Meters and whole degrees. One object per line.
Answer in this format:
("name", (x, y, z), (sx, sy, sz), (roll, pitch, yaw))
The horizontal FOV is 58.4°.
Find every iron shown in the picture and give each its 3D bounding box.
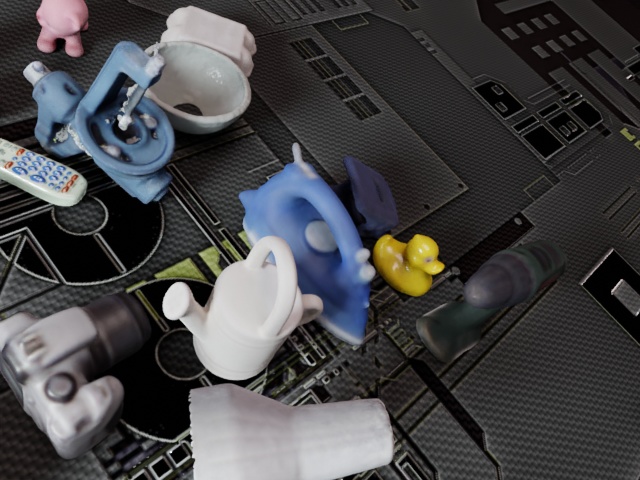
("iron", (0.007, 0.003, 0.747), (0.119, 0.141, 0.258), (-23, 69, -37))

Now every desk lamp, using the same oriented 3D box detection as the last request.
("desk lamp", (-0.036, 0.206, 0.529), (0.204, 0.213, 0.118), (3, 55, -25))

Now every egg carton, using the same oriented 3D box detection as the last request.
("egg carton", (-0.180, -0.317, 0.936), (0.150, 0.069, 0.107), (14, 51, -17))

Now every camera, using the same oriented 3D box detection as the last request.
("camera", (-0.231, 0.116, 0.573), (0.137, 0.100, 0.143), (-31, 73, -39))

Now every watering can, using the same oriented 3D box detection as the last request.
("watering can", (-0.076, 0.073, 0.620), (0.173, 0.194, 0.101), (-21, 68, -36))

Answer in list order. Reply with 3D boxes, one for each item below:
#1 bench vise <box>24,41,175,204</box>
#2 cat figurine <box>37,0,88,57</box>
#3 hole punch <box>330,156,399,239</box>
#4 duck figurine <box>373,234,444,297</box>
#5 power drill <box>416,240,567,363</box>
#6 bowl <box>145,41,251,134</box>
("bench vise", (-0.262, -0.156, 0.677), (0.208, 0.219, 0.121), (20, 50, -12))
("cat figurine", (-0.366, -0.331, 0.821), (0.067, 0.117, 0.127), (4, 55, -24))
("hole punch", (0.071, -0.065, 0.862), (0.101, 0.091, 0.108), (2, 56, -25))
("duck figurine", (0.133, 0.023, 0.832), (0.104, 0.086, 0.078), (41, 49, 6))
("power drill", (0.219, 0.079, 0.753), (0.230, 0.208, 0.075), (-22, 68, -36))
("bowl", (-0.191, -0.213, 0.851), (0.168, 0.074, 0.167), (14, 52, -17))
